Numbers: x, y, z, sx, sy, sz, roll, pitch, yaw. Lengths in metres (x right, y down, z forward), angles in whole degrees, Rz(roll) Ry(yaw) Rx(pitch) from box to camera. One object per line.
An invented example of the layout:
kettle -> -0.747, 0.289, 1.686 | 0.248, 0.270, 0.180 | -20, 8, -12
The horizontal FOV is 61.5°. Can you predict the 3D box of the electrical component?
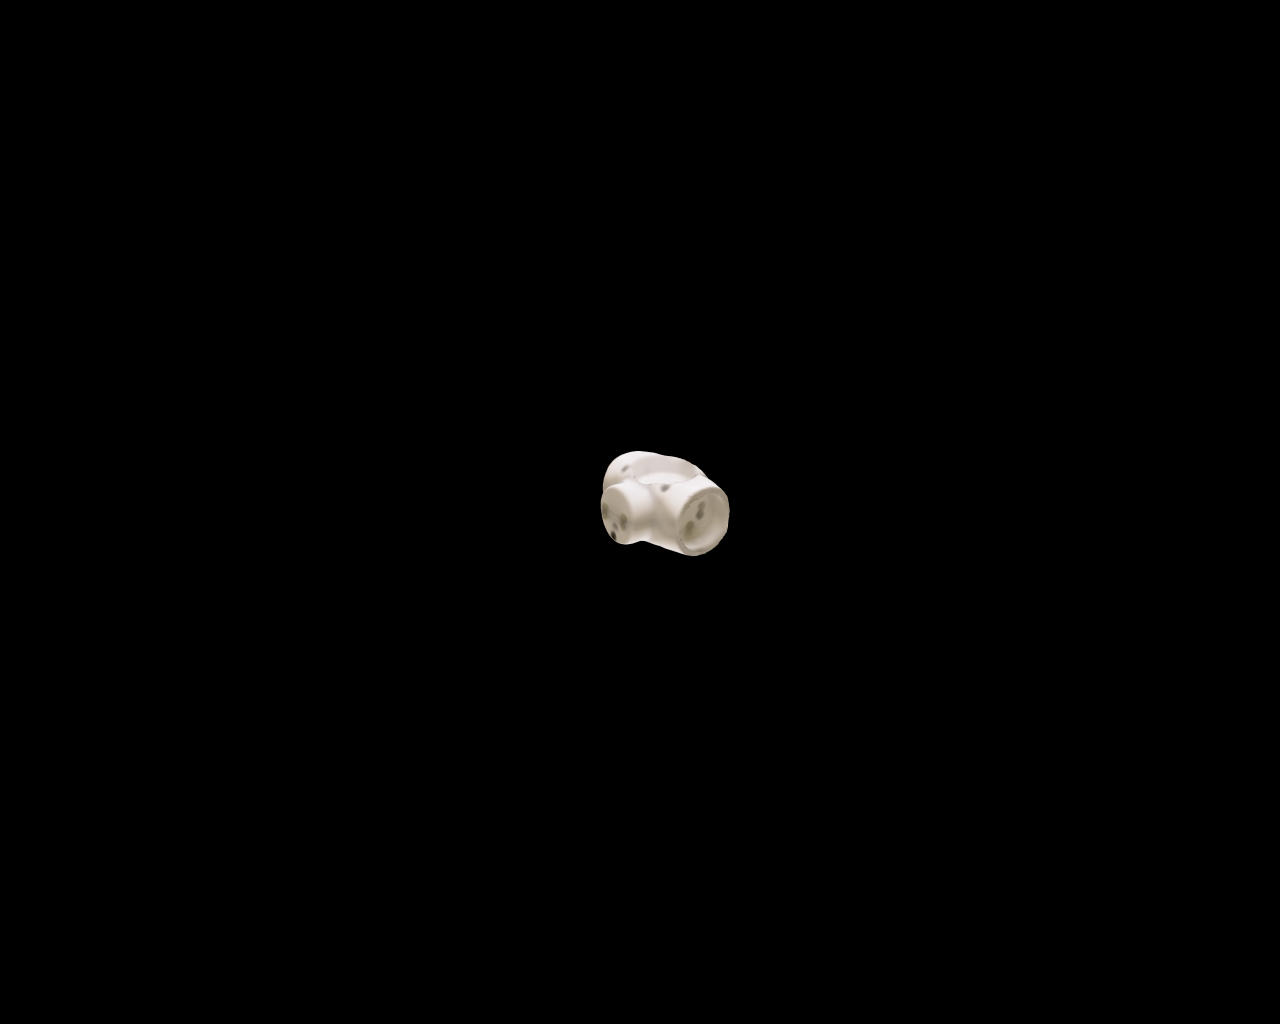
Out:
electrical component -> 0.001, -0.003, 0.650 | 0.079, 0.044, 0.077 | -17, 29, -32
